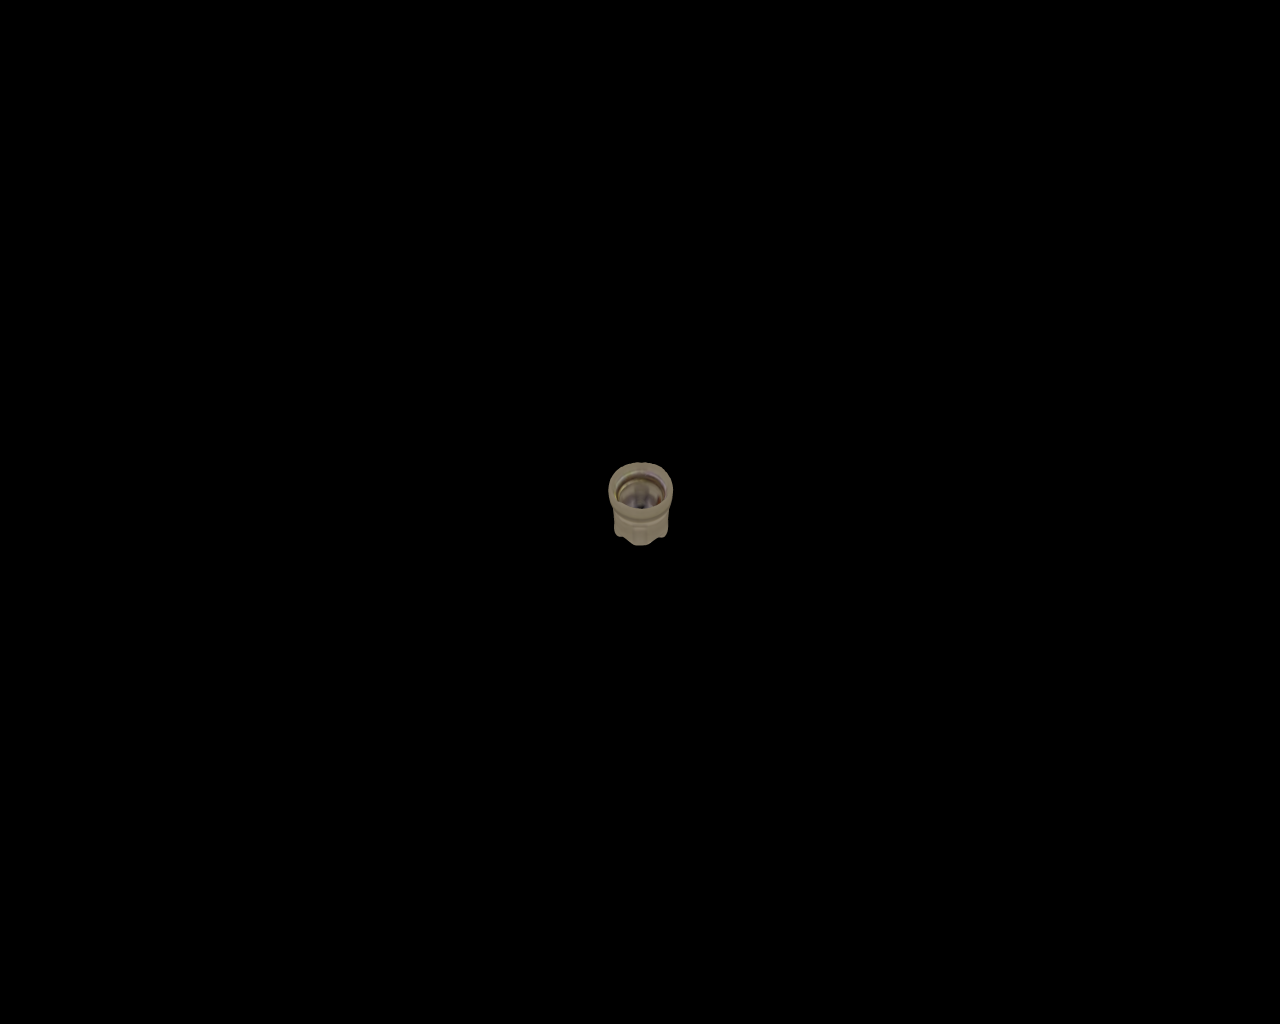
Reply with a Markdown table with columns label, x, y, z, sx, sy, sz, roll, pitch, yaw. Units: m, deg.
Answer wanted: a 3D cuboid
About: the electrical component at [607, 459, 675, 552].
| label | x | y | z | sx | sy | sz | roll | pitch | yaw |
| --- | --- | --- | --- | --- | --- | --- | --- | --- | --- |
| electrical component | 0.001 | -0.003 | 0.650 | 0.040 | 0.040 | 0.046 | 0 | -37 | 0 |
